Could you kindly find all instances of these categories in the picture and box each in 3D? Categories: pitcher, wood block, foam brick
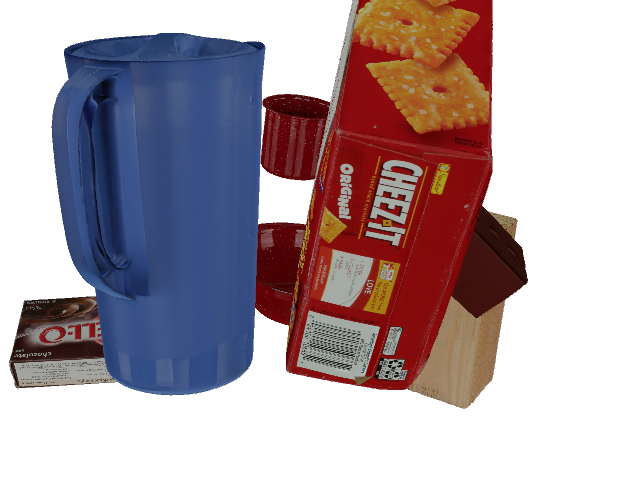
[{"bbox_3d":[-0.108,-0.018,0.737,0.149,0.243,0.145,-6,18,-17],"label":"pitcher"},{"bbox_3d":[0.156,0.072,1.218,0.090,0.206,0.090,16,25,25],"label":"wood block"},{"bbox_3d":[0.112,0.009,0.806,0.051,0.078,0.053,-38,21,23],"label":"foam brick"}]

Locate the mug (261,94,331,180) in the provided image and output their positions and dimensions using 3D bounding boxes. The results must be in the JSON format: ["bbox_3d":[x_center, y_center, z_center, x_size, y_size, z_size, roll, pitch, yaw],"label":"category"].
[{"bbox_3d":[-0.023,-0.127,1.293,0.093,0.081,0.117,17,25,20],"label":"mug"}]

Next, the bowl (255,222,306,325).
[{"bbox_3d":[-0.019,0.039,1.043,0.162,0.055,0.162,8,24,-4],"label":"bowl"}]

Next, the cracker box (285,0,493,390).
[{"bbox_3d":[0.039,-0.057,0.538,0.072,0.213,0.164,11,-44,0],"label":"cracker box"}]

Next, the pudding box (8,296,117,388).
[{"bbox_3d":[-0.223,0.092,0.987,0.113,0.039,0.090,-5,34,-2],"label":"pudding box"}]
